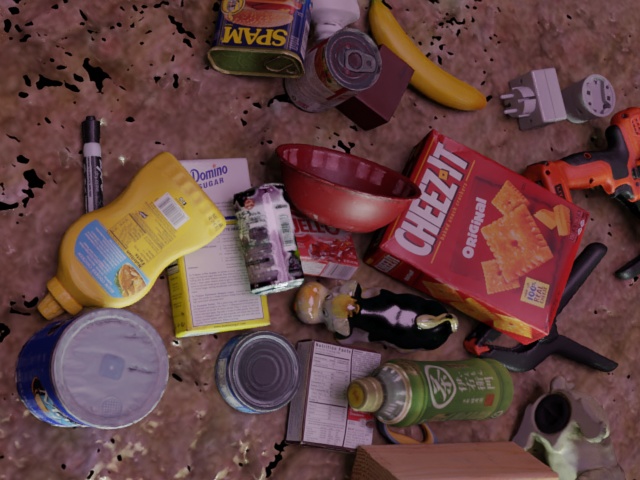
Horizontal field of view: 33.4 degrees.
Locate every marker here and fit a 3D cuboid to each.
[{"bbox_3d":[-0.224,-0.063,1.056,0.020,0.020,0.121,0,82,-28],"label":"marker"}]

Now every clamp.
[{"bbox_3d":[0.452,0.006,1.398,0.171,0.039,0.120,15,82,-18],"label":"clamp"},{"bbox_3d":[0.268,0.092,1.270,0.209,0.036,0.164,-7,100,-23],"label":"clamp"}]

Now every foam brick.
[{"bbox_3d":[0.061,-0.172,1.209,0.053,0.051,0.078,36,67,-20],"label":"foam brick"}]

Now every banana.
[{"bbox_3d":[0.120,-0.211,1.255,0.197,0.037,0.069,45,65,-15],"label":"banana"}]

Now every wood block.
[{"bbox_3d":[0.139,0.275,1.137,0.205,0.090,0.091,5,103,-29],"label":"wood block"}]

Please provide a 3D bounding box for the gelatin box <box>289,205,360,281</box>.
[{"bbox_3d":[-0.008,0.001,1.138,0.089,0.030,0.073,10,47,-28],"label":"gelatin box"}]

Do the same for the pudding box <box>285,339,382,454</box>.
[{"bbox_3d":[0.015,0.167,1.136,0.089,0.039,0.113,14,73,-27],"label":"pudding box"}]

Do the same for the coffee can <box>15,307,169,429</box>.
[{"bbox_3d":[-0.209,0.118,0.964,0.102,0.141,0.103,5,79,-28],"label":"coffee can"}]

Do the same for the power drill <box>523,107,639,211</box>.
[{"bbox_3d":[0.356,-0.056,1.328,0.187,0.057,0.184,-21,91,-20],"label":"power drill"}]

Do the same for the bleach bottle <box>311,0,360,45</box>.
[{"bbox_3d":[0.024,-0.335,1.201,0.102,0.068,0.251,10,75,-24],"label":"bleach bottle"}]

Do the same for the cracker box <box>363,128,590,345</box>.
[{"bbox_3d":[0.180,-0.004,1.206,0.213,0.072,0.164,28,69,-6],"label":"cracker box"}]

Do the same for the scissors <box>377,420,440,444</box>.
[{"bbox_3d":[0.138,0.261,1.199,0.201,0.016,0.096,36,69,-19],"label":"scissors"}]

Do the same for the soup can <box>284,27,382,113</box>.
[{"bbox_3d":[0.012,-0.181,1.154,0.068,0.102,0.068,5,80,-27],"label":"soup can"}]

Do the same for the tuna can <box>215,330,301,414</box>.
[{"bbox_3d":[-0.063,0.136,1.101,0.086,0.034,0.086,5,80,-28],"label":"tuna can"}]

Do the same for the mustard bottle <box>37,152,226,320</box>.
[{"bbox_3d":[-0.190,0.009,1.019,0.191,0.058,0.096,-40,103,-5],"label":"mustard bottle"}]

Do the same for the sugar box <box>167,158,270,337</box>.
[{"bbox_3d":[-0.111,0.006,1.091,0.093,0.048,0.176,-4,80,-29],"label":"sugar box"}]

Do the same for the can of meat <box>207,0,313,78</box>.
[{"bbox_3d":[-0.061,-0.223,1.129,0.102,0.057,0.084,5,73,11],"label":"can of meat"}]

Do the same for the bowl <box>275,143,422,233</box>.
[{"bbox_3d":[0.023,-0.050,1.131,0.161,0.162,0.055,9,108,-27],"label":"bowl"}]
